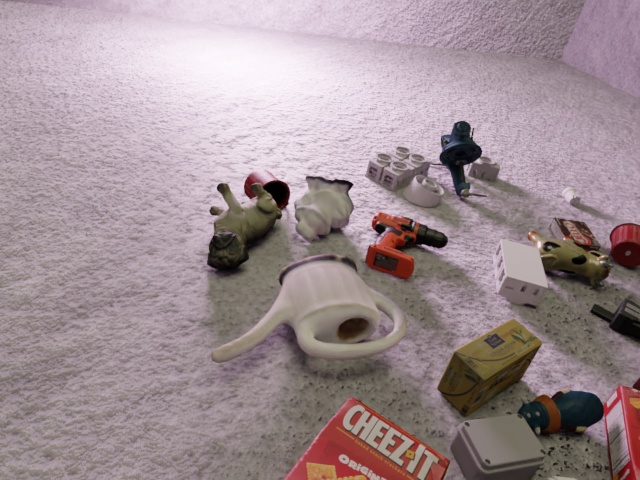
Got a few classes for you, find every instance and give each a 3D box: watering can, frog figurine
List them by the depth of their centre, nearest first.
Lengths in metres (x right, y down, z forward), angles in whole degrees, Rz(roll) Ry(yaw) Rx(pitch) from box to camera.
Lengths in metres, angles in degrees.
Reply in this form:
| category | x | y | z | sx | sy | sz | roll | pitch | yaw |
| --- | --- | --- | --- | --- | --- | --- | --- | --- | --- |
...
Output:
| category | x | y | z | sx | sy | sz | roll | pitch | yaw |
| --- | --- | --- | --- | --- | --- | --- | --- | --- | --- |
| watering can | -0.021 | 0.120 | 0.898 | 0.348 | 0.102 | 0.229 | 0 | 35 | -19 |
| frog figurine | 0.004 | -0.060 | 1.201 | 0.137 | 0.121 | 0.162 | 19 | 69 | -5 |
